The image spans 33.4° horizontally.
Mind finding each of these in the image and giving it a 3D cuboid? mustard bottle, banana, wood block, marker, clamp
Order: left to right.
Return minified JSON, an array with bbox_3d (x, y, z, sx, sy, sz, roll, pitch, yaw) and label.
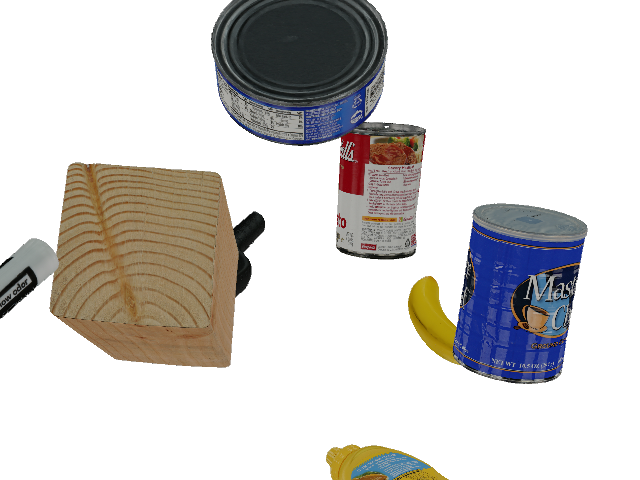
[{"bbox_3d":[-0.161,0.041,0.465,0.020,0.020,0.121,0,35,39],"label":"marker"},{"bbox_3d":[-0.104,0.025,0.690,0.090,0.091,0.206,4,-13,0],"label":"wood block"},{"bbox_3d":[-0.101,0.015,1.066,0.120,0.039,0.171,-11,33,-12],"label":"clamp"},{"bbox_3d":[0.071,0.234,0.969,0.096,0.058,0.192,-16,25,-36],"label":"mustard bottle"},{"bbox_3d":[0.137,0.093,1.207,0.069,0.037,0.198,5,24,-25],"label":"banana"}]

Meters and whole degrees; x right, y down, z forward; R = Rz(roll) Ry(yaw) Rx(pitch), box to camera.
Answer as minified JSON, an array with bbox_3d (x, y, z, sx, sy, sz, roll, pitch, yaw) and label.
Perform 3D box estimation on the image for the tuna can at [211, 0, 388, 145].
[{"bbox_3d":[-0.010,-0.089,0.529,0.086,0.086,0.034,0,-35,0],"label":"tuna can"}]

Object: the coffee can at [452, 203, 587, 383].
[{"bbox_3d":[0.181,0.046,0.979,0.103,0.140,0.103,6,16,-2],"label":"coffee can"}]

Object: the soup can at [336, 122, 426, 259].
[{"bbox_3d":[0.048,-0.041,0.863,0.068,0.102,0.068,3,13,-1],"label":"soup can"}]
